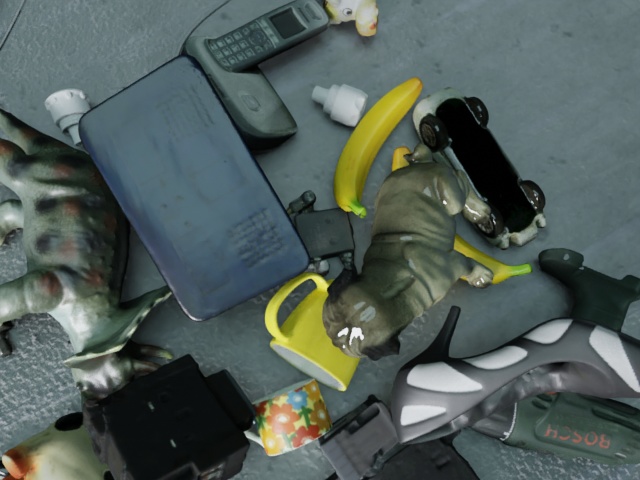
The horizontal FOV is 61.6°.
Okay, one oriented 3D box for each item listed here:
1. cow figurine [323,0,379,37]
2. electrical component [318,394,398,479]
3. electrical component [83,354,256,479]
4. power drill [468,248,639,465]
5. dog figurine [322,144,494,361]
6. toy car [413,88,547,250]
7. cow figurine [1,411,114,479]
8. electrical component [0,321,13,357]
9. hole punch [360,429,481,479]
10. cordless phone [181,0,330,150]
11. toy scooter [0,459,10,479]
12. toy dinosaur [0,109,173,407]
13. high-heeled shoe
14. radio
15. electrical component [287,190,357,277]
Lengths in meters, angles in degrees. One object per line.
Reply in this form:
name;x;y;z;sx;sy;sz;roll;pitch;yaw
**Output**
cow figurine;0.023;-0.323;0.653;0.098;0.068;0.167;-7;75;3
electrical component;0.024;0.209;0.535;0.119;0.075;0.048;-34;82;-5
electrical component;-0.129;0.173;0.490;0.134;0.058;0.115;-21;56;-38
power drill;0.239;0.115;0.556;0.232;0.086;0.207;21;74;4
dog figurine;0.069;0.003;0.499;0.190;0.121;0.172;-17;86;-49
toy car;0.180;-0.082;0.610;0.073;0.056;0.202;-28;81;-13
cow figurine;-0.183;0.235;0.506;0.195;0.085;0.127;31;37;15
electrical component;-0.373;0.093;0.580;0.063;0.021;0.094;-31;80;-6
hole punch;0.110;0.266;0.526;0.142;0.092;0.116;-36;51;-5
cordless phone;-0.051;-0.192;0.618;0.184;0.088;0.146;-33;80;-12
toy scooter;-0.283;0.310;0.510;0.135;0.075;0.184;9;73;1
toy dinosaur;-0.263;-0.011;0.562;0.192;0.131;0.405;-10;73;-16
high-heeled shoe;0.189;0.143;0.471;0.249;0.086;0.145;12;65;26
radio;-0.118;-0.044;0.519;0.131;0.073;0.229;-31;93;-6
electrical component;-0.001;-0.003;0.594;0.078;0.045;0.102;-5;78;0
